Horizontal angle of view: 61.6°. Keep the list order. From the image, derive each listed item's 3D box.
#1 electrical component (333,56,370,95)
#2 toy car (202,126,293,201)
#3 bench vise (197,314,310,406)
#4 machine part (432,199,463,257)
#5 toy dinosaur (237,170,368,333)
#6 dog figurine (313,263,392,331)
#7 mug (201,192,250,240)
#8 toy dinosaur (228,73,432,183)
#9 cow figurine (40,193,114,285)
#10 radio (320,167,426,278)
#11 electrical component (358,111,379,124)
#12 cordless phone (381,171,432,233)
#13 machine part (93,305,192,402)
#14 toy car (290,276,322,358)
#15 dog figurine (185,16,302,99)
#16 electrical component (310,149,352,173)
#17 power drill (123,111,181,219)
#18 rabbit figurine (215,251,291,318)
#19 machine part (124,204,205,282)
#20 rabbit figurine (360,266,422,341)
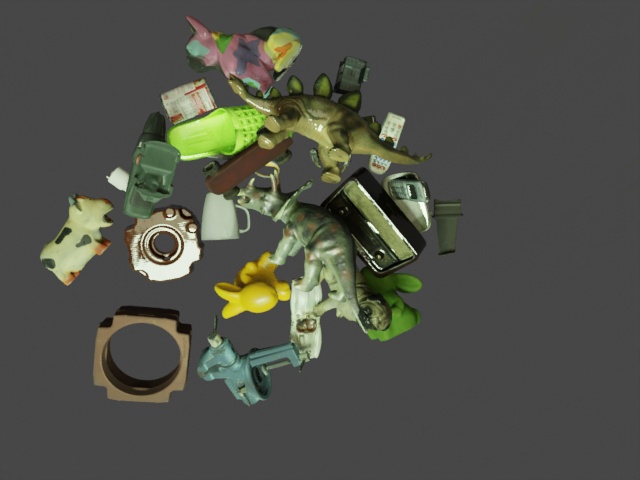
[{"bbox_3d":[0.068,-0.349,1.149,0.048,0.119,0.074,12,101,-11],"label":"electrical component"},{"bbox_3d":[-0.150,-0.164,1.121,0.202,0.053,0.089,-35,124,5],"label":"toy car"},{"bbox_3d":[-0.145,0.275,1.221,0.241,0.129,0.223,-17,111,13],"label":"bench vise"},{"bbox_3d":[0.304,-0.028,1.283,0.084,0.039,0.138,-1,99,-13],"label":"machine part"},{"bbox_3d":[-0.002,0.000,1.124,0.405,0.131,0.192,36,117,30],"label":"toy dinosaur"},{"bbox_3d":[0.085,0.107,1.182,0.121,0.191,0.172,-5,91,-41],"label":"dog figurine"},{"bbox_3d":[-0.210,-0.055,1.184,0.110,0.081,0.107,-5,94,-13],"label":"mug"},{"bbox_3d":[0.032,-0.225,1.090,0.471,0.105,0.198,25,58,-20],"label":"toy dinosaur"},{"bbox_3d":[-0.516,-0.013,1.147,0.195,0.085,0.127,-45,109,2],"label":"cow figurine"},{"bbox_3d":[0.115,-0.034,1.192,0.229,0.073,0.131,51,129,-3],"label":"radio"},{"bbox_3d":[0.100,-0.255,1.206,0.063,0.021,0.094,-6,100,22],"label":"electrical component"},{"bbox_3d":[0.212,-0.078,1.186,0.089,0.184,0.146,-18,102,-9],"label":"cordless phone"},{"bbox_3d":[-0.395,0.253,1.209,0.201,0.087,0.201,6,98,-10],"label":"machine part"},{"bbox_3d":[-0.033,0.182,1.262,0.073,0.056,0.201,-1,101,-8],"label":"toy car"},{"bbox_3d":[-0.170,-0.402,1.114,0.219,0.108,0.191,36,94,-10],"label":"dog figurine"},{"bbox_3d":[0.029,-0.196,1.202,0.102,0.045,0.078,13,104,1],"label":"electrical component"},{"bbox_3d":[-0.338,-0.154,1.071,0.086,0.207,0.232,14,90,-31],"label":"power drill"},{"bbox_3d":[-0.145,0.106,1.174,0.162,0.173,0.121,-14,106,-10],"label":"rabbit figurine"},{"bbox_3d":[-0.344,0.008,1.187,0.179,0.056,0.179,-1,101,-7],"label":"machine part"},{"bbox_3d":[0.162,0.132,1.255,0.159,0.121,0.170,-22,88,-8],"label":"rabbit figurine"}]
